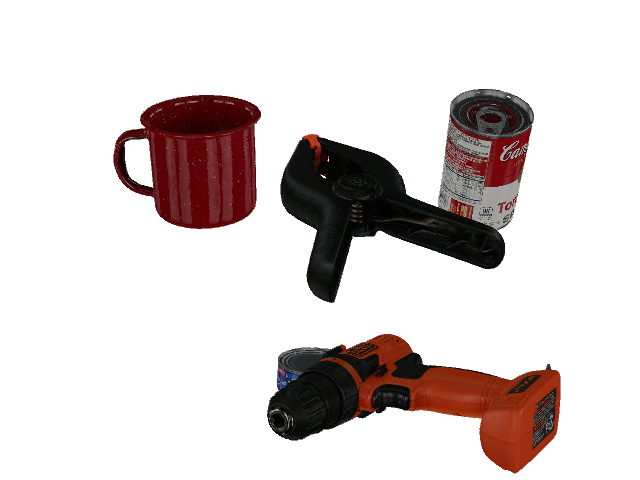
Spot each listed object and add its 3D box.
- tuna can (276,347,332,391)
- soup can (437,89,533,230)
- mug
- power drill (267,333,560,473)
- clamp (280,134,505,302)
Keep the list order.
[{"bbox_3d":[-0.004,0.144,1.140,0.086,0.034,0.086,4,13,-1],"label":"tuna can"},{"bbox_3d":[0.136,-0.065,0.891,0.068,0.102,0.068,2,40,-2],"label":"soup can"},{"bbox_3d":[-0.104,-0.061,0.839,0.117,0.081,0.093,-1,27,-2],"label":"mug"},{"bbox_3d":[0.075,0.123,0.814,0.188,0.057,0.184,10,17,31],"label":"power drill"},{"bbox_3d":[0.016,-0.016,0.651,0.120,0.039,0.172,-10,30,-30],"label":"clamp"}]
